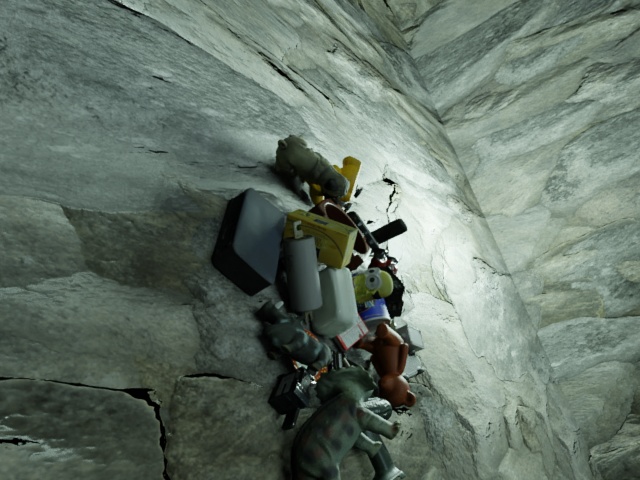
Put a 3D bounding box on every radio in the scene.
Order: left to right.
[{"bbox_3d":[-0.155,-0.003,1.205,0.131,0.073,0.230,42,33,-30],"label":"radio"}]

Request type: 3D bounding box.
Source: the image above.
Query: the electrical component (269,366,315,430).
[{"bbox_3d":[-0.061,0.316,1.072,0.047,0.075,0.119,51,33,-17],"label":"electrical component"}]

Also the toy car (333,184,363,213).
[{"bbox_3d":[0.076,-0.145,1.717,0.089,0.053,0.202,41,32,-4],"label":"toy car"}]

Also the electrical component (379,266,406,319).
[{"bbox_3d":[0.188,0.158,1.526,0.058,0.134,0.115,-3,30,-18],"label":"electrical component"}]

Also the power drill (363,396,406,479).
[{"bbox_3d":[0.096,0.455,1.200,0.232,0.086,0.207,-2,59,-50],"label":"power drill"}]

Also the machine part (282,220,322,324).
[{"bbox_3d":[-0.041,0.077,1.249,0.079,0.079,0.243,-24,110,-61],"label":"machine part"}]

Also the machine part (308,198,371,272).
[{"bbox_3d":[0.040,-0.009,1.471,0.201,0.087,0.201,51,18,-2],"label":"machine part"}]

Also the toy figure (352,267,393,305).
[{"bbox_3d":[0.101,0.127,1.385,0.089,0.180,0.082,19,52,-54],"label":"toy figure"}]

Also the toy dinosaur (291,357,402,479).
[{"bbox_3d":[0.018,0.398,1.052,0.192,0.131,0.405,37,52,10],"label":"toy dinosaur"}]

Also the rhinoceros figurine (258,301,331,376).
[{"bbox_3d":[-0.055,0.207,1.142,0.190,0.073,0.112,40,49,-1],"label":"rhinoceros figurine"}]

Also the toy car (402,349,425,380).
[{"bbox_3d":[0.237,0.361,1.525,0.201,0.056,0.073,4,56,-58],"label":"toy car"}]

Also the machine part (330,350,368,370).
[{"bbox_3d":[0.070,0.317,1.316,0.138,0.039,0.084,33,34,-38],"label":"machine part"}]

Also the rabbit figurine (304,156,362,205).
[{"bbox_3d":[0.022,-0.173,1.595,0.173,0.121,0.162,23,63,3],"label":"rabbit figurine"}]

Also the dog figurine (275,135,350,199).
[{"bbox_3d":[-0.019,-0.196,1.455,0.191,0.121,0.172,37,14,36],"label":"dog figurine"}]

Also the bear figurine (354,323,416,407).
[{"bbox_3d":[0.167,0.333,1.379,0.131,0.120,0.196,32,45,-36],"label":"bear figurine"}]

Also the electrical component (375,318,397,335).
[{"bbox_3d":[0.192,0.251,1.564,0.102,0.045,0.078,-61,141,-55],"label":"electrical component"}]

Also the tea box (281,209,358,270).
[{"bbox_3d":[-0.003,-0.004,1.332,0.068,0.170,0.098,-32,137,-62],"label":"tea box"}]

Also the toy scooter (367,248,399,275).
[{"bbox_3d":[0.185,0.104,1.637,0.183,0.075,0.135,32,70,-66],"label":"toy scooter"}]

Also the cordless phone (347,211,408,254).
[{"bbox_3d":[0.161,-0.040,1.625,0.146,0.184,0.089,56,34,-9],"label":"cordless phone"}]
